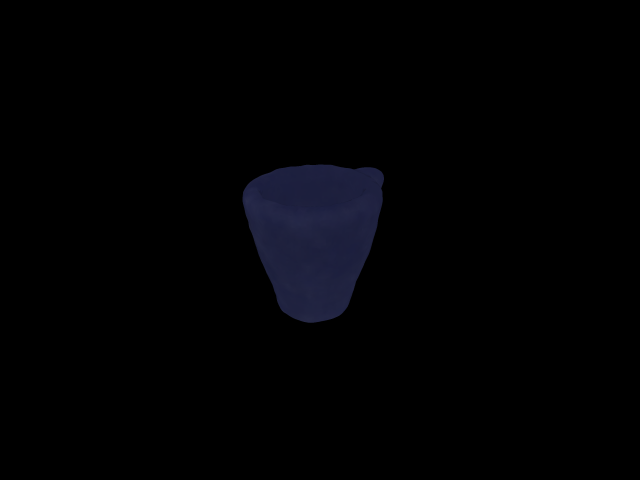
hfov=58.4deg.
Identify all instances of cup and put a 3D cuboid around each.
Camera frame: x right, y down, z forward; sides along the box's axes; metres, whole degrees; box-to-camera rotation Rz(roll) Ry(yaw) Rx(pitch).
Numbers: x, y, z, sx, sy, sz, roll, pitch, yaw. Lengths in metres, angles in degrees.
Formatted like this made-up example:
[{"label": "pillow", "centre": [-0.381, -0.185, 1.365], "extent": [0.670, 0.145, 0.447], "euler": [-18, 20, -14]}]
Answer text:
[{"label": "cup", "centre": [0.004, 0.001, 0.400], "extent": [0.091, 0.095, 0.118], "euler": [21, 33, 36]}]
